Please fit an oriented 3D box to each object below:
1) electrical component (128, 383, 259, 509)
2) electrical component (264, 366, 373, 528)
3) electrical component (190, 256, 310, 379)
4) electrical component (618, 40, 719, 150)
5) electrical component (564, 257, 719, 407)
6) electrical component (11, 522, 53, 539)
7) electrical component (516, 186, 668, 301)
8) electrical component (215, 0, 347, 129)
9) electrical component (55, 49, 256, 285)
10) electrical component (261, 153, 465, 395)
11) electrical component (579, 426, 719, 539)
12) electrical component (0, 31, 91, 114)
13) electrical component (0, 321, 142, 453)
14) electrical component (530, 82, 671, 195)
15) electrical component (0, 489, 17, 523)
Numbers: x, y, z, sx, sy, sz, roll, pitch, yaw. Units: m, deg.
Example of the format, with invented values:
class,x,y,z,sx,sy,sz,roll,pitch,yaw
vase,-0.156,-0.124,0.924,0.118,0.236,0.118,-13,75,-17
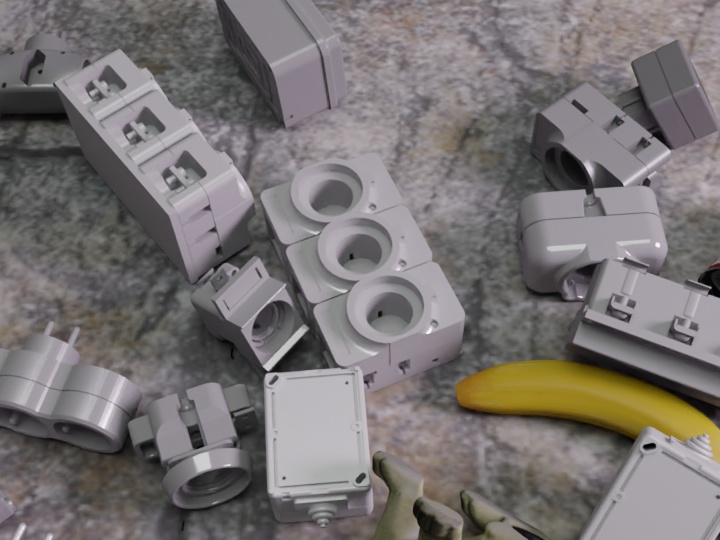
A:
class,x,y,z,sx,sy,sz,roll,pitch,yaw
electrical component,-0.100,0.112,0.676,0.078,0.058,0.057,-18,56,-8
electrical component,-0.025,0.116,0.667,0.062,0.061,0.096,-5,58,-1
electrical component,-0.076,0.029,0.720,0.064,0.081,0.042,24,60,41
electrical component,0.219,-0.123,0.808,0.077,0.066,0.047,-24,56,21
electrical component,0.200,0.041,0.683,0.121,0.078,0.063,20,83,6
electrical component,-0.211,0.189,0.639,0.077,0.044,0.079,16,60,12
electrical component,0.160,-0.017,0.747,0.095,0.053,0.059,-4,58,0
electrical component,-0.062,-0.178,0.841,0.057,0.078,0.113,-28,61,-11
electrical component,-0.144,-0.078,0.775,0.062,0.089,0.150,-35,63,-18
electrical component,0.000,0.000,0.738,0.089,0.061,0.150,-21,60,-10
electrical component,0.178,0.136,0.630,0.062,0.061,0.096,31,96,15
electrical component,-0.251,-0.160,0.857,0.077,0.043,0.079,0,58,2
electrical component,-0.209,0.067,0.710,0.138,0.052,0.073,11,59,9
electrical component,0.172,-0.085,0.790,0.056,0.050,0.089,-35,63,-18
electrical component,-0.263,0.133,0.666,0.061,0.061,0.096,-35,63,-18
